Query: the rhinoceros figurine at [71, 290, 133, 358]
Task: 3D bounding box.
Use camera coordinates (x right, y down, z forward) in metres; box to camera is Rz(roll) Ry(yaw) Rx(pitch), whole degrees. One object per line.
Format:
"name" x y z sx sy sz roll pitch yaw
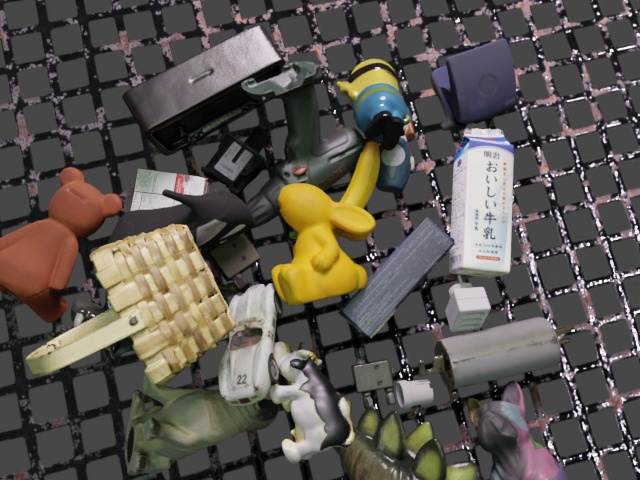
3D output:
"rhinoceros figurine" -0.267 0.124 0.789 0.190 0.073 0.112 23 91 -2

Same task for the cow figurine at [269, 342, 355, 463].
"cow figurine" -0.016 0.209 0.741 0.098 0.068 0.167 -24 63 13

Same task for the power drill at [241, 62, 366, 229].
"power drill" -0.046 -0.140 0.792 0.232 0.086 0.207 -28 123 -14

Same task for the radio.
"radio" -0.168 -0.221 0.817 0.230 0.131 0.073 -29 84 -8

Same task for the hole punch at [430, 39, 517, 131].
"hole punch" 0.256 -0.253 0.873 0.142 0.092 0.115 -22 86 -11

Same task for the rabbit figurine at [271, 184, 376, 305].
"rabbit figurine" -0.002 -0.002 0.769 0.162 0.122 0.173 -16 84 -2

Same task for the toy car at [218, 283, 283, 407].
"toy car" -0.096 0.137 0.754 0.074 0.056 0.202 -17 40 14

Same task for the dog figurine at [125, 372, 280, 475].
"dog figurine" -0.167 0.267 0.766 0.190 0.172 0.121 12 48 -29

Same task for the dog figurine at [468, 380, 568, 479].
"dog figurine" 0.296 0.321 0.772 0.108 0.191 0.219 -33 54 27

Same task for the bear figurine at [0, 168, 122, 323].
"bear figurine" -0.386 0.002 0.790 0.120 0.132 0.196 30 62 0

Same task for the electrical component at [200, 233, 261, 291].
"electrical component" -0.139 0.028 0.823 0.078 0.045 0.102 -41 86 -24

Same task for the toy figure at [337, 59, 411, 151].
"toy figure" 0.090 -0.210 0.822 0.089 0.180 0.082 -28 127 12

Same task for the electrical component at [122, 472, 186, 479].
"electrical component" -0.236 0.393 0.749 0.115 0.058 0.134 -15 82 -8

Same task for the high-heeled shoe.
"high-heeled shoe" -0.216 0.005 0.797 0.145 0.249 0.086 21 42 -39

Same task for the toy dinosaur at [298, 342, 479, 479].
"toy dinosaur" 0.103 0.343 0.736 0.472 0.105 0.198 38 92 19

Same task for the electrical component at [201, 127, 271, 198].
"electrical component" -0.122 -0.130 0.848 0.075 0.048 0.119 39 82 2

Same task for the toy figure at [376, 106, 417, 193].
"toy figure" 0.123 -0.153 0.863 0.064 0.058 0.154 12 78 -18

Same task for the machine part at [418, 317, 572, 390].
"machine part" 0.265 0.170 0.808 0.243 0.079 0.079 -13 82 -6

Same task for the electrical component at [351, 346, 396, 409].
"electrical component" 0.082 0.206 0.817 0.063 0.021 0.094 -10 81 -5

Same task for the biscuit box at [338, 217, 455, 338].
"biscuit box" 0.118 0.058 0.825 0.063 0.059 0.202 44 81 5
